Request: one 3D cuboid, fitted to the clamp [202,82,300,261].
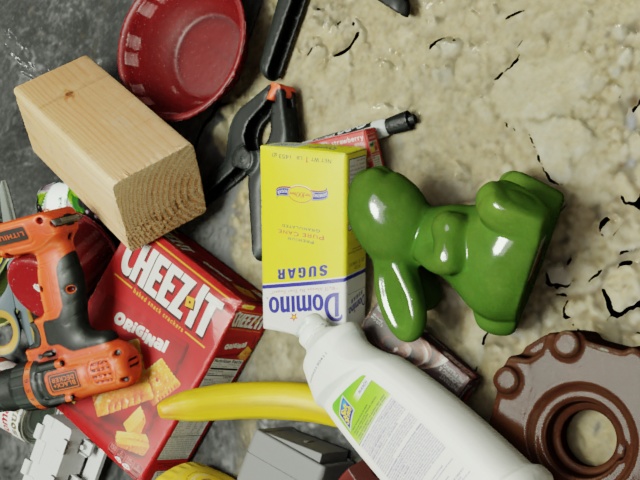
[{"bbox_3d":[-0.075,-0.075,1.056,0.120,0.039,0.171,19,94,27],"label":"clamp"}]

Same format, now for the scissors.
[{"bbox_3d":[-0.341,0.043,1.150,0.096,0.016,0.202,-19,104,5],"label":"scissors"}]

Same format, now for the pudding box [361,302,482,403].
[{"bbox_3d":[0.073,0.122,0.942,0.114,0.039,0.090,41,105,28],"label":"pudding box"}]

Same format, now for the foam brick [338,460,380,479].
[{"bbox_3d":[0.057,0.227,0.920,0.078,0.052,0.051,54,147,23],"label":"foam brick"}]

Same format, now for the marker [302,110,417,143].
[{"bbox_3d":[0.035,-0.098,1.004,0.121,0.020,0.020,-14,77,28],"label":"marker"}]

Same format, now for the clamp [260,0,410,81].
[{"bbox_3d":[0.003,-0.273,1.035,0.165,0.036,0.210,-13,76,28],"label":"clamp"}]

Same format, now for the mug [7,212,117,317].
[{"bbox_3d":[-0.265,0.039,1.114,0.093,0.081,0.117,-4,122,31],"label":"mug"}]

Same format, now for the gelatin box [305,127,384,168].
[{"bbox_3d":[0.016,-0.060,0.992,0.089,0.030,0.073,-9,97,28],"label":"gelatin box"}]

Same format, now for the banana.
[{"bbox_3d":[-0.047,0.151,0.982,0.198,0.069,0.037,1,93,13],"label":"banana"}]

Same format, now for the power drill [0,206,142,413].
[{"bbox_3d":[-0.275,0.071,1.032,0.185,0.057,0.187,-14,96,20],"label":"power drill"}]

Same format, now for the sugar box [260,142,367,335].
[{"bbox_3d":[-0.006,0.001,0.973,0.093,0.048,0.176,8,104,31],"label":"sugar box"}]

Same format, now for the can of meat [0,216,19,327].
[{"bbox_3d":[-0.369,0.033,1.205,0.084,0.057,0.102,41,104,31],"label":"can of meat"}]

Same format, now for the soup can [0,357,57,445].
[{"bbox_3d":[-0.333,0.172,1.159,0.102,0.068,0.068,21,94,30],"label":"soup can"}]

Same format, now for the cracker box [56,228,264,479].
[{"bbox_3d":[-0.166,0.110,1.066,0.164,0.072,0.214,35,101,29],"label":"cracker box"}]

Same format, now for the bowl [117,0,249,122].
[{"bbox_3d":[-0.129,-0.195,1.092,0.162,0.055,0.162,-4,82,30],"label":"bowl"}]

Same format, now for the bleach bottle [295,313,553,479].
[{"bbox_3d":[0.068,0.143,0.877,0.251,0.067,0.103,45,116,33],"label":"bleach bottle"}]

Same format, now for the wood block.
[{"bbox_3d":[-0.212,-0.092,1.071,0.090,0.090,0.206,-31,49,-23],"label":"wood block"}]

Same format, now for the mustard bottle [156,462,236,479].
[{"bbox_3d":[-0.065,0.264,0.972,0.192,0.096,0.058,16,104,31],"label":"mustard bottle"}]
